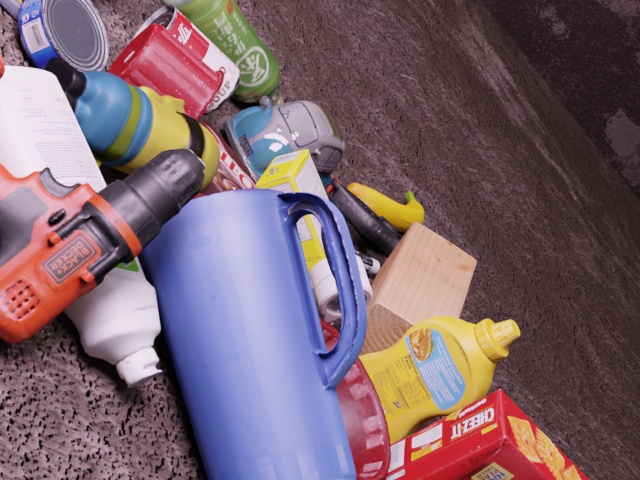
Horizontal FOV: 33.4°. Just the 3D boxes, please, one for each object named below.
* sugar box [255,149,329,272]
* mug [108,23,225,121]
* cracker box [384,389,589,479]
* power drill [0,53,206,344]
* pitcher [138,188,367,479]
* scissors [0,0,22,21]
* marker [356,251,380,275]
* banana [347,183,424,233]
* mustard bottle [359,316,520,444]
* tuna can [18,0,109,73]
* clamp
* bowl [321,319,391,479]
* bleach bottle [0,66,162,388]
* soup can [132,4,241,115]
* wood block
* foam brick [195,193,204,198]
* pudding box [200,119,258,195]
[{"bbox_3d":[-0.008,0.002,1.109,0.093,0.048,0.176,-62,136,-64],"label":"sugar box"},{"bbox_3d":[-0.156,-0.156,1.036,0.081,0.093,0.117,40,1,-24],"label":"mug"},{"bbox_3d":[0.168,0.259,1.021,0.213,0.164,0.072,46,28,-23],"label":"cracker box"},{"bbox_3d":[-0.196,-0.051,0.729,0.187,0.184,0.057,49,-19,-2],"label":"power drill"},{"bbox_3d":[-0.045,0.086,0.830,0.144,0.149,0.243,-9,72,-25],"label":"pitcher"},{"bbox_3d":[-0.293,-0.219,0.926,0.096,0.016,0.201,57,23,0],"label":"scissors"},{"bbox_3d":[0.031,0.018,1.252,0.120,0.020,0.020,24,39,-51],"label":"marker"},{"bbox_3d":[0.098,-0.040,1.445,0.070,0.037,0.197,44,16,21],"label":"banana"},{"bbox_3d":[0.109,0.128,1.036,0.058,0.192,0.096,3,59,-61],"label":"mustard bottle"},{"bbox_3d":[-0.230,-0.185,0.956,0.086,0.034,0.086,40,42,-49],"label":"tuna can"},{"bbox_3d":[0.077,-0.008,1.333,0.210,0.036,0.164,41,7,-14],"label":"clamp"},{"bbox_3d":[-0.001,0.151,0.956,0.162,0.055,0.162,49,24,-31],"label":"bowl"},{"bbox_3d":[-0.190,-0.006,0.795,0.251,0.068,0.102,63,26,8],"label":"bleach bottle"},{"bbox_3d":[-0.141,-0.187,1.118,0.102,0.069,0.068,41,27,-32],"label":"soup can"},{"bbox_3d":[0.098,0.074,1.172,0.090,0.091,0.205,33,30,0],"label":"wood block"},{"bbox_3d":[-0.126,-0.011,0.936,0.078,0.053,0.051,17,45,-56],"label":"foam brick"},{"bbox_3d":[-0.102,-0.059,1.062,0.113,0.039,0.090,53,22,-10],"label":"pudding box"}]
